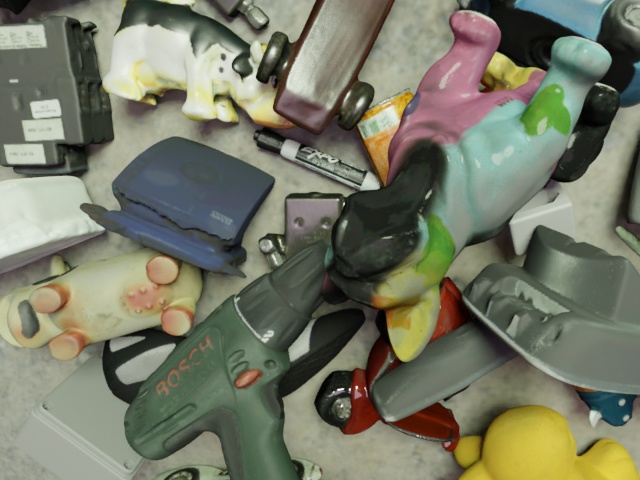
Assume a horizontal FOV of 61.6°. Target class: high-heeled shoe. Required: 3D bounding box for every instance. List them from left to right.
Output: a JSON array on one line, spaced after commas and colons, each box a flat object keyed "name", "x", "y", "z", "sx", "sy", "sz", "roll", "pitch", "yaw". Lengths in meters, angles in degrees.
[{"name": "high-heeled shoe", "x": -0.090, "y": 0.094, "z": 0.525, "sx": 0.249, "sy": 0.086, "sz": 0.145, "roll": -31, "pitch": 66, "yaw": -3}]

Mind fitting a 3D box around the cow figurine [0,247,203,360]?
[{"name": "cow figurine", "x": -0.202, "y": 0.051, "z": 0.491, "sx": 0.195, "sy": 0.127, "sz": 0.085, "roll": -15, "pitch": 102, "yaw": 4}]

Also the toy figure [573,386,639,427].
[{"name": "toy figure", "x": 0.236, "y": 0.090, "z": 0.466, "sx": 0.064, "sy": 0.058, "sz": 0.154, "roll": -16, "pitch": 107, "yaw": 18}]

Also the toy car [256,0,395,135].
[{"name": "toy car", "x": 0.024, "y": -0.176, "z": 0.407, "sx": 0.089, "sy": 0.053, "sz": 0.202, "roll": 25, "pitch": 89, "yaw": -15}]

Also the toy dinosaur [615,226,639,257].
[{"name": "toy dinosaur", "x": 0.371, "y": 0.141, "z": 0.401, "sx": 0.192, "sy": 0.131, "sz": 0.404, "roll": -24, "pitch": 105, "yaw": 3}]

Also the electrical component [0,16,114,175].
[{"name": "electrical component", "x": -0.253, "y": -0.126, "z": 0.480, "sx": 0.115, "sy": 0.058, "sz": 0.134, "roll": 3, "pitch": 106, "yaw": 9}]

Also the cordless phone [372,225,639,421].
[{"name": "cordless phone", "x": 0.120, "y": 0.080, "z": 0.365, "sx": 0.184, "sy": 0.147, "sz": 0.088, "roll": -33, "pitch": 104, "yaw": 3}]

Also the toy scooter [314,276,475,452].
[{"name": "toy scooter", "x": 0.092, "y": 0.124, "z": 0.487, "sx": 0.135, "sy": 0.075, "sz": 0.183, "roll": 32, "pitch": 110, "yaw": -2}]

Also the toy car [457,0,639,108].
[{"name": "toy car", "x": 0.188, "y": -0.173, "z": 0.388, "sx": 0.162, "sy": 0.109, "sz": 0.103, "roll": 33, "pitch": 84, "yaw": 11}]

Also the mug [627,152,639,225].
[{"name": "mug", "x": 0.282, "y": -0.061, "z": 0.398, "sx": 0.081, "sy": 0.109, "sz": 0.107, "roll": 4, "pitch": 92, "yaw": 13}]

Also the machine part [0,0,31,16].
[{"name": "machine part", "x": -0.220, "y": -0.217, "z": 0.441, "sx": 0.139, "sy": 0.084, "sz": 0.039, "roll": -9, "pitch": 129, "yaw": 2}]

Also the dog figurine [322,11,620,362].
[{"name": "dog figurine", "x": 0.093, "y": -0.028, "z": 0.370, "sx": 0.109, "sy": 0.191, "sz": 0.219, "roll": 37, "pitch": 103, "yaw": 30}]

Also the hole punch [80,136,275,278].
[{"name": "hole punch", "x": -0.107, "y": -0.032, "z": 0.458, "sx": 0.142, "sy": 0.116, "sz": 0.092, "roll": 26, "pitch": 99, "yaw": 1}]

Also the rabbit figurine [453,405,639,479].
[{"name": "rabbit figurine", "x": 0.192, "y": 0.206, "z": 0.472, "sx": 0.162, "sy": 0.122, "sz": 0.173, "roll": -14, "pitch": 124, "yaw": 34}]

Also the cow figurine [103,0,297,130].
[{"name": "cow figurine", "x": -0.089, "y": -0.147, "z": 0.448, "sx": 0.167, "sy": 0.068, "sz": 0.098, "roll": 13, "pitch": 100, "yaw": 4}]

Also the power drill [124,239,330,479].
[{"name": "power drill", "x": -0.032, "y": 0.139, "z": 0.414, "sx": 0.232, "sy": 0.086, "sz": 0.207, "roll": -35, "pitch": 80, "yaw": 10}]

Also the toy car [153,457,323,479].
[{"name": "toy car", "x": -0.085, "y": 0.274, "z": 0.563, "sx": 0.202, "sy": 0.056, "sz": 0.073, "roll": -9, "pitch": 97, "yaw": 9}]

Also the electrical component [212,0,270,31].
[{"name": "electrical component", "x": -0.068, "y": -0.223, "z": 0.445, "sx": 0.063, "sy": 0.021, "sz": 0.094, "roll": -42, "pitch": 95, "yaw": 16}]

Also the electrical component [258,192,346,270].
[{"name": "electrical component", "x": -0.002, "y": -0.002, "z": 0.482, "sx": 0.102, "sy": 0.045, "sz": 0.078, "roll": 7, "pitch": 107, "yaw": 6}]
